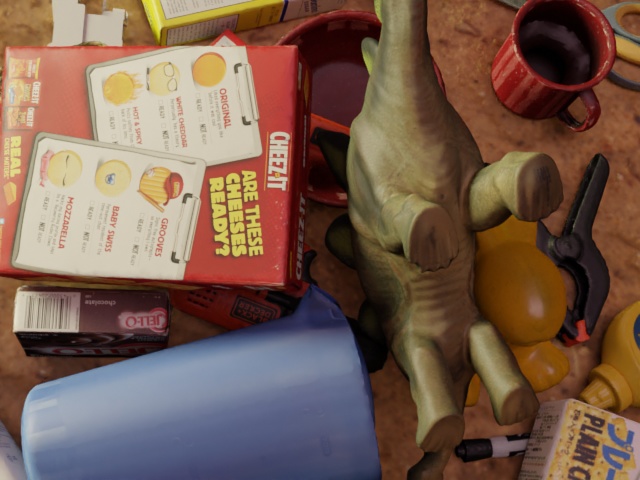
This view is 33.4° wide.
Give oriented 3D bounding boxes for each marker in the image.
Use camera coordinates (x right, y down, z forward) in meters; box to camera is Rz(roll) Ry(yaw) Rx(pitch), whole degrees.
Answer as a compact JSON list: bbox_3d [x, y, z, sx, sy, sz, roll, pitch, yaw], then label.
[{"bbox_3d":[0.169,0.166,0.870,0.121,0.020,0.020,-4,74,-10],"label":"marker"}]

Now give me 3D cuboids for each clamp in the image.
[{"bbox_3d":[0.213,0.002,0.917,0.120,0.039,0.171,-15,81,-8],"label":"clamp"}]

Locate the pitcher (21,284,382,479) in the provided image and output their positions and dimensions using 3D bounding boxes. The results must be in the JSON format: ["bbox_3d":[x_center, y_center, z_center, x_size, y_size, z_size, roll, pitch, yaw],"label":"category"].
[{"bbox_3d":[-0.079,0.143,0.768,0.243,0.145,0.149,-13,56,-2],"label":"pitcher"}]

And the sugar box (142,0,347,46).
[{"bbox_3d":[-0.069,-0.234,0.938,0.176,0.048,0.093,-14,76,-17],"label":"sugar box"}]

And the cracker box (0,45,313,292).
[{"bbox_3d":[-0.117,-0.049,0.750,0.214,0.072,0.164,2,84,11],"label":"cracker box"}]

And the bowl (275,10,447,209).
[{"bbox_3d":[0.022,-0.108,0.894,0.162,0.055,0.162,0,95,-5],"label":"bowl"}]

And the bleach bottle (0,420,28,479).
[{"bbox_3d":[-0.293,0.100,0.785,0.068,0.102,0.251,-33,75,-11],"label":"bleach bottle"}]

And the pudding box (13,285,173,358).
[{"bbox_3d":[-0.170,0.065,0.809,0.113,0.090,0.039,4,71,-7],"label":"pudding box"}]

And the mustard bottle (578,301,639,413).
[{"bbox_3d":[0.295,0.090,0.893,0.191,0.058,0.096,-29,80,-15],"label":"mustard bottle"}]

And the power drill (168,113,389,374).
[{"bbox_3d":[-0.006,0.001,0.844,0.184,0.057,0.187,21,92,-11],"label":"power drill"}]

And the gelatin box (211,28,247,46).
[{"bbox_3d":[-0.081,-0.124,0.911,0.073,0.030,0.089,40,71,2],"label":"gelatin box"}]

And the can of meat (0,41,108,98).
[{"bbox_3d":[-0.208,-0.107,0.857,0.102,0.084,0.057,-21,78,-14],"label":"can of meat"}]

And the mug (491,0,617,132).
[{"bbox_3d":[0.206,-0.147,0.936,0.093,0.081,0.117,-29,80,-16],"label":"mug"}]

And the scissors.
[{"bbox_3d":[0.241,-0.215,0.997,0.202,0.016,0.096,36,70,3],"label":"scissors"}]
